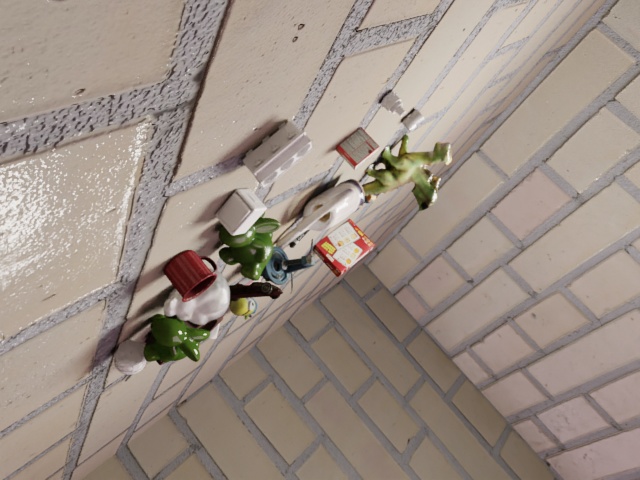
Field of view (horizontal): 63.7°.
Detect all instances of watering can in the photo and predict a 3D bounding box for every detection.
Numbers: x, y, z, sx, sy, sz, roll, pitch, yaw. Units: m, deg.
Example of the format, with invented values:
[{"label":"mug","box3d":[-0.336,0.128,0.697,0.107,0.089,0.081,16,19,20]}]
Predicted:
[{"label":"watering can","box3d":[0.005,-0.079,1.579,0.227,0.104,0.342,-32,179,-39]}]

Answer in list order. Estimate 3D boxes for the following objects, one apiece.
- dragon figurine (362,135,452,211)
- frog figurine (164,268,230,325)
[{"label":"dragon figurine","box3d":[0.287,-0.196,1.753,0.403,0.244,0.124,-51,171,30]},{"label":"frog figurine","box3d":[-0.304,0.142,1.279,0.159,0.123,0.137,1,103,-62]}]
